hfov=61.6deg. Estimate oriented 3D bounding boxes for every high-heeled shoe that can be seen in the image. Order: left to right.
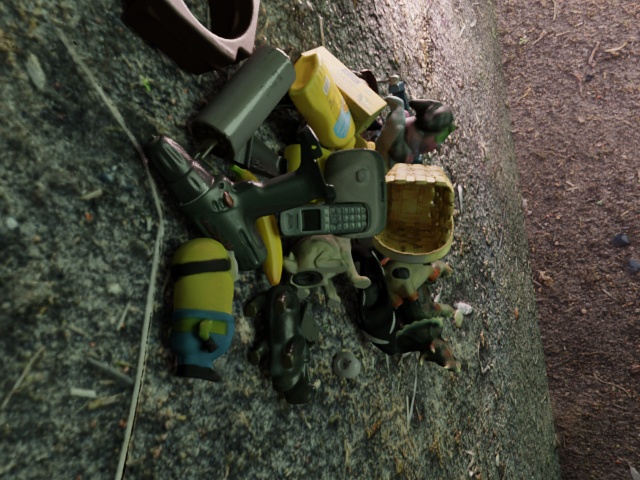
[{"bbox_3d":[0.116,0.122,1.046,0.086,0.145,0.248,-29,96,-15],"label":"high-heeled shoe"}]

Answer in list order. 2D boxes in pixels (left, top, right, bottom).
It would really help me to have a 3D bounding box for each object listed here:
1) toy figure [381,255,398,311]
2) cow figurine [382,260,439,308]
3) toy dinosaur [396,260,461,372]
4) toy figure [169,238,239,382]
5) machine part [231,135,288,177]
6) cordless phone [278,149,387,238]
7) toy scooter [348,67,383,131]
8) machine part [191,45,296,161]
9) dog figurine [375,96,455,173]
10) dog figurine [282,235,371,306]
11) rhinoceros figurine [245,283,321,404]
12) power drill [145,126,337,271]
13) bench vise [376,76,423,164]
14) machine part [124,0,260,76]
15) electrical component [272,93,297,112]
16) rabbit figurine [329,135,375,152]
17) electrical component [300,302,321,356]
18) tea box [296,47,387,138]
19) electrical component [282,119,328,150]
[{"bbox_3d":[0.157,0.082,1.210,0.064,0.058,0.154,88,8,-64],"label":"toy figure"},{"bbox_3d":[0.196,0.044,1.168,0.195,0.085,0.127,-37,98,-43],"label":"cow figurine"},{"bbox_3d":[0.230,0.113,1.272,0.192,0.131,0.404,7,71,-58],"label":"toy dinosaur"},{"bbox_3d":[-0.151,0.086,0.686,0.089,0.082,0.180,32,59,-54],"label":"toy figure"},{"bbox_3d":[-0.101,-0.137,0.860,0.138,0.039,0.084,30,53,-50],"label":"machine part"},{"bbox_3d":[0.014,-0.073,0.870,0.184,0.089,0.146,-5,96,-25],"label":"cordless phone"},{"bbox_3d":[0.086,-0.323,1.171,0.183,0.075,0.135,11,74,-60],"label":"toy scooter"},{"bbox_3d":[-0.108,-0.201,0.781,0.243,0.079,0.079,-56,132,-24],"label":"machine part"},{"bbox_3d":[0.183,-0.187,1.165,0.108,0.192,0.219,25,77,-72],"label":"dog figurine"},{"bbox_3d":[-0.003,-0.001,0.950,0.172,0.121,0.191,35,36,-46],"label":"dog figurine"},{"bbox_3d":[-0.055,0.165,0.840,0.112,0.073,0.190,-15,94,-69],"label":"rhinoceros figurine"},{"bbox_3d":[-0.091,-0.076,0.726,0.086,0.207,0.231,48,-15,56],"label":"power drill"},{"bbox_3d":[0.205,-0.283,1.314,0.224,0.129,0.240,-45,127,-53],"label":"bench vise"},{"bbox_3d":[-0.178,-0.349,0.741,0.201,0.087,0.201,31,57,-53],"label":"machine part"},{"bbox_3d":[-0.061,-0.248,0.915,0.119,0.075,0.047,-23,104,-54],"label":"electrical component"},{"bbox_3d":[0.061,-0.127,1.077,0.173,0.122,0.162,63,24,-52],"label":"rabbit figurine"},{"bbox_3d":[-0.023,0.156,0.931,0.063,0.021,0.094,49,43,-42],"label":"electrical component"},{"bbox_3d":[0.031,-0.274,1.000,0.169,0.068,0.098,40,38,1],"label":"tea box"},{"bbox_3d":[-0.027,-0.183,0.967,0.102,0.078,0.045,19,90,-50],"label":"electrical component"}]
